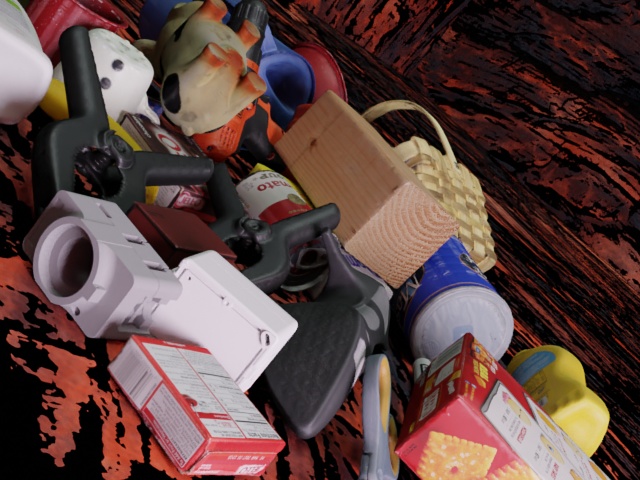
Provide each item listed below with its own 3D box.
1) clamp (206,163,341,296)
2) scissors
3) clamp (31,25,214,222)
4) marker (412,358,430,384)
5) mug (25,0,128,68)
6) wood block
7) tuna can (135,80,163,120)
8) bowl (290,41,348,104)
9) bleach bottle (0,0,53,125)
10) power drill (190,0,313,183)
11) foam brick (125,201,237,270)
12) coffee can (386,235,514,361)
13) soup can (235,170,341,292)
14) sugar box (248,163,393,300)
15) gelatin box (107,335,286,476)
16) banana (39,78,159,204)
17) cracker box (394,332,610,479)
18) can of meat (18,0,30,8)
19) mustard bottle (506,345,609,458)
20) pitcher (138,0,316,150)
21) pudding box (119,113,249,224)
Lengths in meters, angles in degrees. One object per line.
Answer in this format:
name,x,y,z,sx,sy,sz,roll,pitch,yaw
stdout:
clamp,-0.064,-0.005,0.861,0.120,0.039,0.171,20,33,13
scissors,0.037,0.163,0.695,0.201,0.016,0.096,-82,162,-48
clamp,-0.152,-0.057,0.796,0.164,0.036,0.210,42,30,-24
marker,0.092,0.134,0.942,0.020,0.020,0.121,37,14,-6
mug,-0.248,-0.206,1.029,0.093,0.081,0.117,29,17,-32
wood block,0.043,-0.057,1.088,0.090,0.091,0.206,37,12,-38
tuna can,-0.197,-0.153,1.089,0.086,0.034,0.086,36,14,-11
bowl,-0.035,-0.173,1.371,0.055,0.162,0.162,-10,44,-37
bleach bottle,-0.285,-0.183,0.911,0.102,0.068,0.251,33,13,-26
power drill,-0.058,-0.151,1.183,0.057,0.184,0.187,9,-13,39
foam brick,-0.109,0.012,0.759,0.053,0.051,0.078,45,15,25
coffee can,0.121,0.060,1.074,0.102,0.103,0.140,32,15,-25
soup can,-0.036,-0.010,0.976,0.068,0.068,0.102,23,20,-46
sugar box,-0.007,0.001,1.059,0.093,0.048,0.176,24,19,-47
gelatin box,-0.072,0.098,0.624,0.089,0.030,0.073,47,15,31
banana,-0.183,-0.080,0.888,0.069,0.037,0.198,22,22,-51
cracker box,0.155,0.185,0.790,0.213,0.072,0.164,47,14,-1
can of meat,-0.301,-0.256,1.112,0.102,0.057,0.084,29,14,-35
mustard bottle,0.216,0.153,1.033,0.058,0.096,0.191,36,14,-10
pitcher,-0.124,-0.234,1.313,0.144,0.149,0.243,20,20,-51
pudding box,-0.127,-0.058,0.955,0.089,0.039,0.114,19,24,-53
